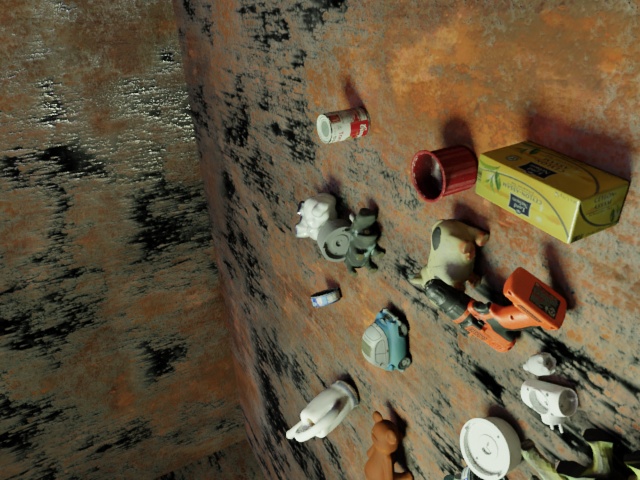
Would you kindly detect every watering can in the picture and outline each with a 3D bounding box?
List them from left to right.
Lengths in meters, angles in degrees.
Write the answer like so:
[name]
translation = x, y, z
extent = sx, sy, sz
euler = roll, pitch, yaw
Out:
[watering can]
translation = 0.001, 0.549, 1.626
extent = 0.227, 0.104, 0.342
euler = -36, -7, -27

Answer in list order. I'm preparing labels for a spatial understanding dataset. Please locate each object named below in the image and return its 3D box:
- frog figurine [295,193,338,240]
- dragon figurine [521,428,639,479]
[frog figurine]
translation = 0.004, -0.069, 1.368
extent = 0.122, 0.140, 0.157
euler = 35, -29, -13
[dragon figurine]
translation = 0.404, 0.415, 0.707
extent = 0.122, 0.242, 0.410
euler = -10, 4, -13
